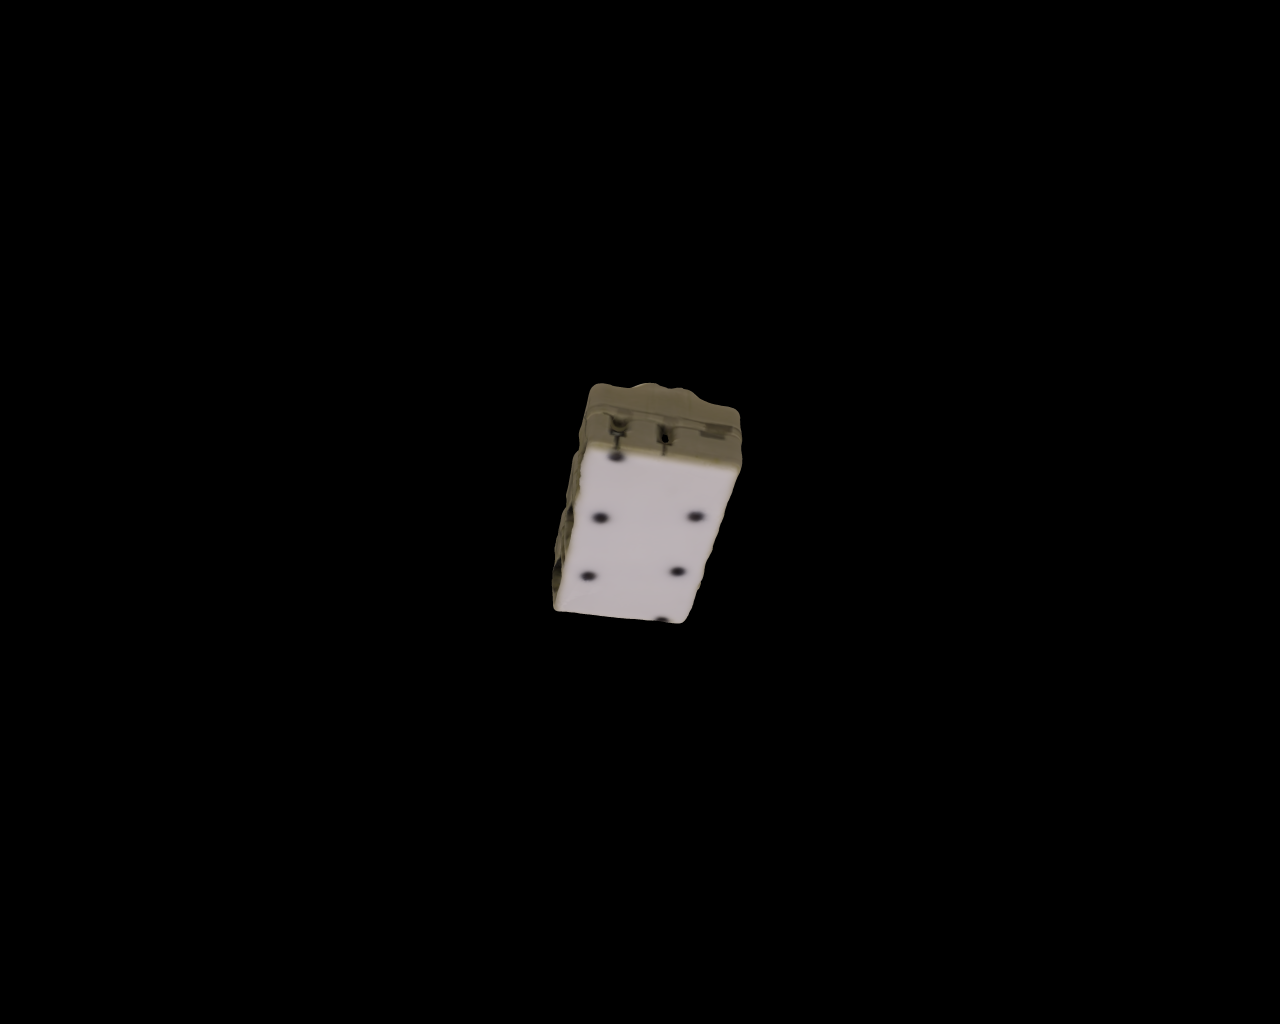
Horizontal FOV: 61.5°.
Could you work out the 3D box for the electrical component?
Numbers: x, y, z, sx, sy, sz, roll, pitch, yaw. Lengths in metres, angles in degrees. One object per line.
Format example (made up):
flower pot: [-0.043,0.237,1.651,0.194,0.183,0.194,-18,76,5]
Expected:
electrical component: [0.001,-0.003,0.650,0.089,0.062,0.150,8,-43,-8]
